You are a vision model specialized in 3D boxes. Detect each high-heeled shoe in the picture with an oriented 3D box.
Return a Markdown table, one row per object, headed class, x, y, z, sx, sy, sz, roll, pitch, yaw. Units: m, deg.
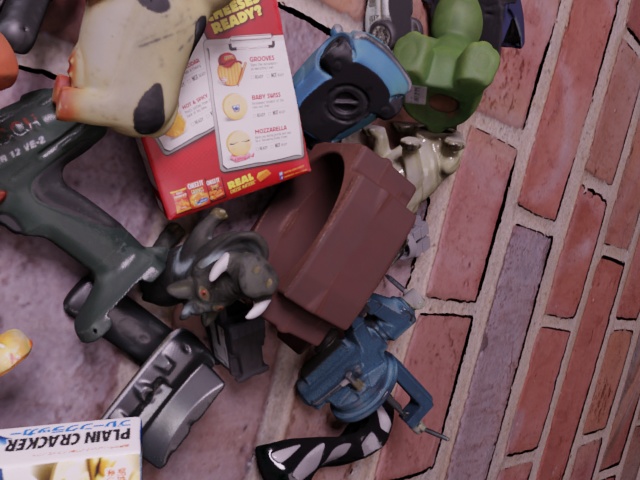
| class | x | y | z | sx | sy | sz | roll | pitch | yaw |
| --- | --- | --- | --- | --- | --- | --- | --- | --- | --- |
| high-heeled shoe | 0.013 | 0.281 | 0.799 | 0.145 | 0.086 | 0.249 | 49 | 46 | -5 |

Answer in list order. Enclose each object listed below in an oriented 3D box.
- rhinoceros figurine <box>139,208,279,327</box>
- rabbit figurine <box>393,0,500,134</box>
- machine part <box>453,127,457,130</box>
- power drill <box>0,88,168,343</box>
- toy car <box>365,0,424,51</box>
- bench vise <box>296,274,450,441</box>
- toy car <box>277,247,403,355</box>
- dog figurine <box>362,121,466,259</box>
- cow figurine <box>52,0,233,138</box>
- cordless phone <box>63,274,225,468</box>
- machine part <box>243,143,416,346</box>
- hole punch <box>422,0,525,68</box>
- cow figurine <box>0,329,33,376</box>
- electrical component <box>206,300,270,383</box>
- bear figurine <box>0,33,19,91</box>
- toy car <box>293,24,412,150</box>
| class | x | y | z | sx | sy | sz | roll | pitch | yaw |
| --- | --- | --- | --- | --- | --- | --- | --- | --- | --- |
| rhinoceros figurine | -0.113 | 0.029 | 0.526 | 0.073 | 0.190 | 0.112 | 56 | 50 | -27 |
| rabbit figurine | 0.176 | -0.234 | 0.691 | 0.159 | 0.121 | 0.170 | 56 | 48 | -60 |
| machine part | 0.192 | -0.170 | 0.828 | 0.084 | 0.039 | 0.138 | -22 | 114 | -40 |
| power drill | -0.251 | -0.006 | 0.461 | 0.207 | 0.086 | 0.232 | 50 | 64 | -20 |
| toy car | 0.089 | -0.323 | 0.687 | 0.073 | 0.056 | 0.201 | -26 | 119 | -40 |
| bench vise | 0.093 | 0.185 | 0.773 | 0.223 | 0.129 | 0.240 | -46 | 110 | -12 |
| toy car | 0.021 | 0.056 | 0.693 | 0.202 | 0.089 | 0.053 | -54 | 169 | 2 |
| dog figurine | 0.128 | -0.064 | 0.768 | 0.172 | 0.121 | 0.190 | -7 | 117 | -26 |
| cow figurine | -0.126 | -0.175 | 0.426 | 0.127 | 0.086 | 0.194 | 12 | 106 | -37 |
| cordless phone | -0.206 | 0.135 | 0.558 | 0.184 | 0.089 | 0.146 | 46 | 73 | -27 |
| machine part | -0.001 | -0.002 | 0.583 | 0.087 | 0.201 | 0.201 | 35 | 86 | -24 |
| hole punch | 0.224 | -0.310 | 0.758 | 0.092 | 0.142 | 0.115 | -36 | 132 | -32 |
| cow figurine | -0.321 | 0.101 | 0.421 | 0.167 | 0.068 | 0.098 | -32 | 100 | -7 |
| electrical component | -0.102 | 0.097 | 0.628 | 0.048 | 0.075 | 0.119 | -17 | 110 | -36 |
| bear figurine | -0.313 | -0.146 | 0.332 | 0.120 | 0.196 | 0.132 | -43 | 170 | 23 |
| toy car | 0.024 | -0.182 | 0.630 | 0.109 | 0.162 | 0.103 | 35 | 41 | -28 |
